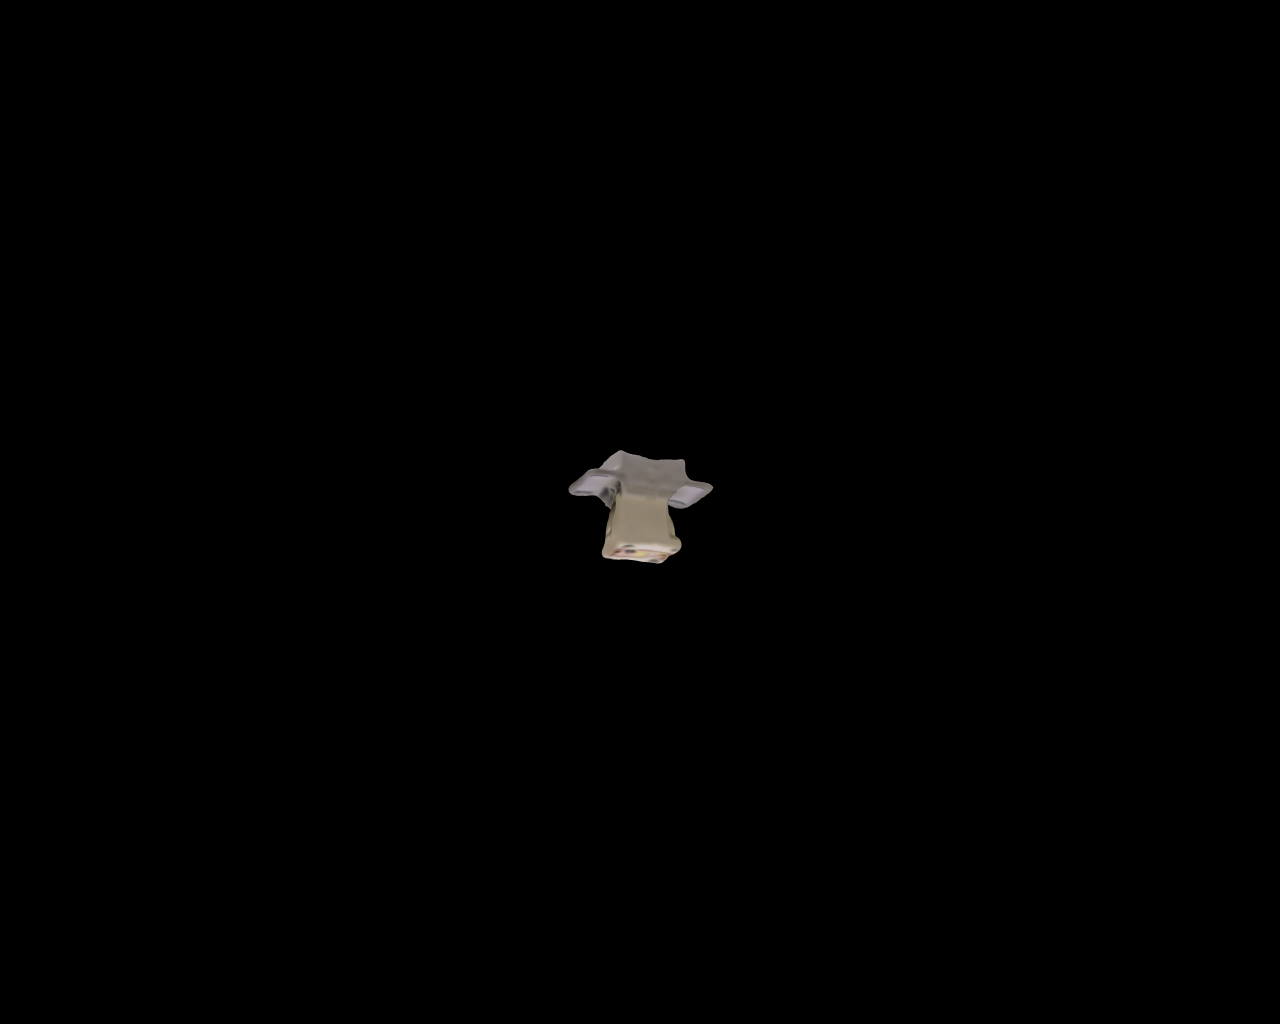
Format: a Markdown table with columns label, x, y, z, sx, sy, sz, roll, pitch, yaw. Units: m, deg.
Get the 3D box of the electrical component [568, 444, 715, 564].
| label | x | y | z | sx | sy | sz | roll | pitch | yaw |
| --- | --- | --- | --- | --- | --- | --- | --- | --- | --- |
| electrical component | 0.001 | -0.003 | 0.650 | 0.081 | 0.064 | 0.042 | 7 | -19 | -20 |
